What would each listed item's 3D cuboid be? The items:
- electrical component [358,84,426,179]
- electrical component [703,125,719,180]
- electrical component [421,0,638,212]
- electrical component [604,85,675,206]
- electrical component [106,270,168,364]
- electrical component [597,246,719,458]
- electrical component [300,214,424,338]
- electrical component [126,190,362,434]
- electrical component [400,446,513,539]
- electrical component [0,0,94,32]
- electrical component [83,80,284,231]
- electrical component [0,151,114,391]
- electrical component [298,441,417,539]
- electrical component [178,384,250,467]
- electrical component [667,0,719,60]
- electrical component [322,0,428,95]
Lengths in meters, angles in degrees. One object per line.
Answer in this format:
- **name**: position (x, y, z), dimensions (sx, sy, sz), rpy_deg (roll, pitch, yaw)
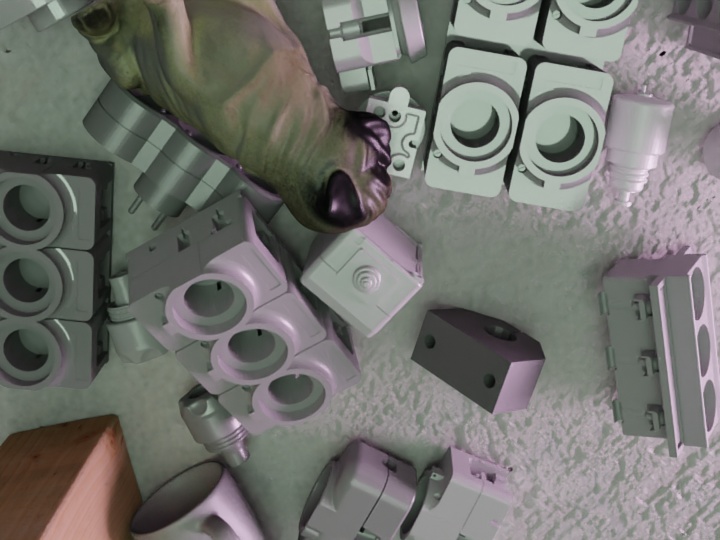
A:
- **electrical component**: position (0.019, -0.091, 0.702), dimensions (0.048, 0.055, 0.066), rpy_deg (13, 108, -2)
- **electrical component**: position (0.253, -0.075, 0.690), dimensions (0.040, 0.078, 0.040), rpy_deg (-1, 98, -9)
- **electrical component**: position (0.108, -0.139, 0.682), dimensions (0.105, 0.060, 0.186), rpy_deg (10, 107, -1)
- **electrical component**: position (0.180, -0.081, 0.707), dimensions (0.040, 0.040, 0.078), rpy_deg (8, 107, 0)
- **electrical component**: position (-0.157, 0.031, 0.753), dimensions (0.043, 0.043, 0.062), rpy_deg (-16, 104, 7)
- **electrical component**: position (0.205, 0.054, 0.732), dimensions (0.063, 0.079, 0.121), rpy_deg (0, 110, 33)
- **electrical component**: position (0.000, 0.000, 0.710), dimensions (0.062, 0.096, 0.061), rpy_deg (41, 107, -10)
- **electrical component**: position (-0.074, 0.035, 0.711), dimensions (0.089, 0.061, 0.150), rpy_deg (-28, 130, 10)
- **electrical component**: position (0.066, 0.182, 0.787), dimensions (0.056, 0.050, 0.089), rpy_deg (23, 106, -5)
- **electrical component**: position (-0.196, -0.182, 0.658), dimensions (0.108, 0.108, 0.060), rpy_deg (-26, 110, 9)
- **electrical component**: position (-0.126, -0.060, 0.718), dimensions (0.138, 0.052, 0.073), rpy_deg (36, 105, -9)
- **electrical component**: position (-0.221, 0.001, 0.736), dimensions (0.089, 0.061, 0.150), rpy_deg (6, 107, 0)
- **electrical component**: position (-0.006, 0.177, 0.787), dimensions (0.059, 0.053, 0.095), rpy_deg (27, 106, -6)
- **electrical component**: position (-0.100, 0.112, 0.776), dimensions (0.043, 0.043, 0.062), rpy_deg (-23, 107, 9)
- **electrical component**: position (0.234, -0.164, 0.638), dimensions (0.063, 0.121, 0.078), rpy_deg (4, 107, -2)
- **electrical component**: position (0.010, -0.156, 0.682), dimensions (0.057, 0.058, 0.078), rpy_deg (-10, 103, 7)
